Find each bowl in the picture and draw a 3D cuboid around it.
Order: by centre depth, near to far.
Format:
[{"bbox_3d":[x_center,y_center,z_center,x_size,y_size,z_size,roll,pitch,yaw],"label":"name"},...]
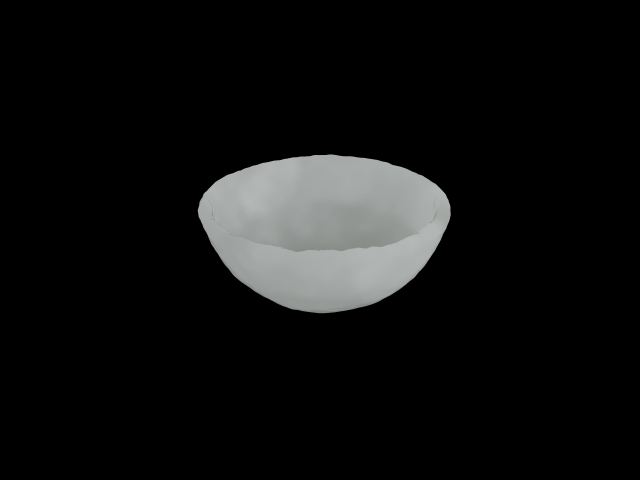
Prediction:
[{"bbox_3d":[0.004,0.001,0.400,0.167,0.075,0.167,0,28,0],"label":"bowl"}]
